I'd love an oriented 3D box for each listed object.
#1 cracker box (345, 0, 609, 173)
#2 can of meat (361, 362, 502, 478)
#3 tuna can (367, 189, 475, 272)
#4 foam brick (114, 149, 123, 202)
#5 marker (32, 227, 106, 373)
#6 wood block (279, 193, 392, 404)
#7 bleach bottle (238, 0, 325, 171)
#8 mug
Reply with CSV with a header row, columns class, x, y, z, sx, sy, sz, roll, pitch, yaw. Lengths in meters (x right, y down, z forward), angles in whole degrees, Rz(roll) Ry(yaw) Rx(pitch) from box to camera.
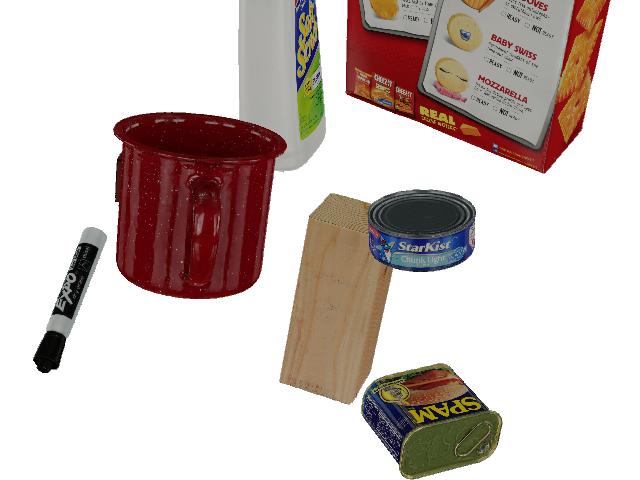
class,x,y,z,sx,sy,sz,roll,pitch,yaw
cracker box,0.103,-0.169,0.695,0.164,0.214,0.072,26,49,25
can of meat,0.098,0.160,0.967,0.102,0.057,0.084,-9,31,-24
tuna can,0.080,-0.008,0.850,0.086,0.034,0.086,-3,27,1
foam brick,-0.166,-0.067,1.095,0.078,0.051,0.053,10,32,3
marker,-0.184,0.043,0.786,0.020,0.121,0.020,9,-35,6
wood block,0.024,0.065,1.198,0.090,0.206,0.090,16,23,12
bleach bottle,-0.038,-0.194,0.932,0.068,0.251,0.102,8,32,18
mug,-0.066,-0.015,0.574,0.093,0.081,0.117,2,20,-15
